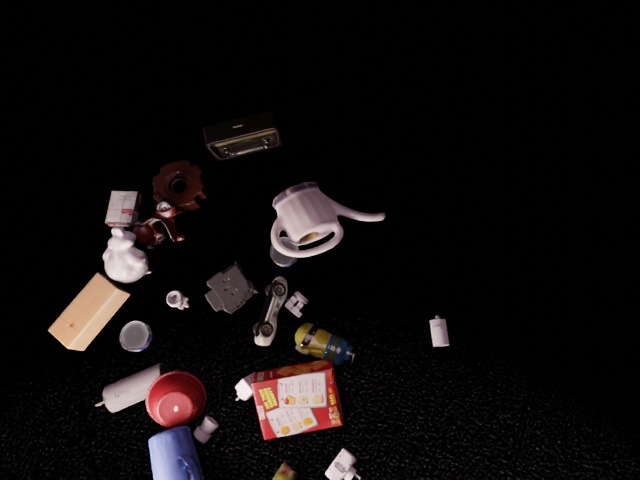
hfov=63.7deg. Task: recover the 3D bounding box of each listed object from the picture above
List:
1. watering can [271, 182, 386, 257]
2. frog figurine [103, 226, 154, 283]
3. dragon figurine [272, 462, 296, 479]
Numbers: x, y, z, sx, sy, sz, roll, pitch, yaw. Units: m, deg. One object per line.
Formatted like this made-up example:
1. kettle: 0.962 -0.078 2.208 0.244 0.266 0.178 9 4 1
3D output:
1. watering can: 0.005 -0.078 1.542 0.350 0.102 0.227 -22 69 -17
2. frog figurine: -0.574 0.042 1.511 0.138 0.156 0.125 13 36 24
3. dragon figurine: -0.032 0.767 1.269 0.241 0.121 0.417 -20 68 17
